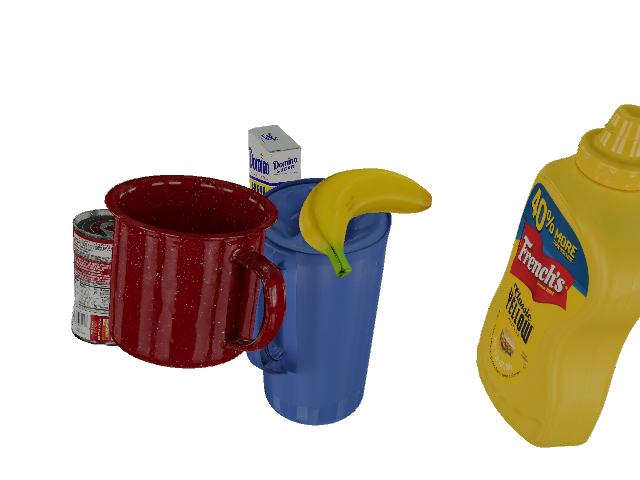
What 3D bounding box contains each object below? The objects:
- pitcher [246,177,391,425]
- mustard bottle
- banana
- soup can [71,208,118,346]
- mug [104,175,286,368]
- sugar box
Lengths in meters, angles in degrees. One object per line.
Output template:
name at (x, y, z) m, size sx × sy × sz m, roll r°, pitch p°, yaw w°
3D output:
pitcher at (-0.010, 0.073, 1.077) m, size 0.149 × 0.243 × 0.145 m, roll -3°, pitch 35°, yaw -8°
mustard bottle at (0.138, 0.014, 0.572) m, size 0.058 × 0.192 × 0.096 m, roll 1°, pitch 37°, yaw -15°
banana at (0.031, -0.025, 0.852) m, size 0.037 × 0.069 × 0.197 m, roll -35°, pitch 0°, yaw 32°
soup can at (-0.181, 0.032, 0.921) m, size 0.068 × 0.102 × 0.068 m, roll 6°, pitch 20°, yaw -2°
mug at (-0.064, 0.021, 0.581) m, size 0.117 × 0.081 × 0.093 m, roll 23°, pitch 26°, yaw 33°
sugar box at (-0.056, -0.043, 1.300) m, size 0.048 × 0.176 × 0.093 m, roll -11°, pitch 26°, yaw -17°
